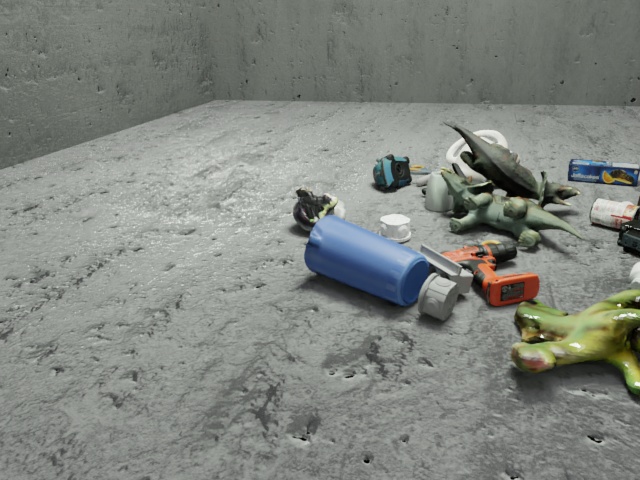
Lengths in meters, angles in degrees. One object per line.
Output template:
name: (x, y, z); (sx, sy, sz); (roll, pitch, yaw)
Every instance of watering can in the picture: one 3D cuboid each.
watering can: (0.501, -0.241, 1.691); (0.351, 0.101, 0.227); (-39, 52, -17)

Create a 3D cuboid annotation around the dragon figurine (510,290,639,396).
dragon figurine: (0.454, 0.128, 0.870); (0.243, 0.120, 0.415); (9, 23, 43)

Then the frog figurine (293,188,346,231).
frog figurine: (0.004, -0.070, 1.387); (0.137, 0.124, 0.158); (-5, -15, 14)
